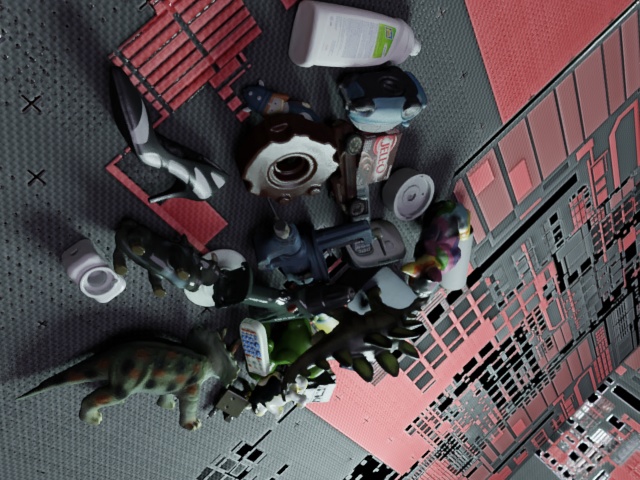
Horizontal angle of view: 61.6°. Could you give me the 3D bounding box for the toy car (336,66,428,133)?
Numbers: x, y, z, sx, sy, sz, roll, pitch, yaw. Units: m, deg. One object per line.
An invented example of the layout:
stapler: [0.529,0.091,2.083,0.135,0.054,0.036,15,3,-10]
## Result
toy car: [0.107,-0.244,0.979,0.162,0.109,0.102,-13,150,-20]

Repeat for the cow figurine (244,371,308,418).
cow figurine: [-0.110,0.326,1.133,0.098,0.068,0.167,34,131,-28]

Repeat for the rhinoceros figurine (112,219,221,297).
rhinoceros figurine: [-0.255,0.034,0.901,0.190,0.112,0.073,30,116,-32]

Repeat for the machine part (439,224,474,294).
machine part: [0.337,0.039,1.347,0.079,0.079,0.242,-21,130,-24]

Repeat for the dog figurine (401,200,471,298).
dog figurine: [0.254,0.021,1.186,0.219,0.109,0.191,-37,142,-58]

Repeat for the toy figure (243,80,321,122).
toy figure: [-0.060,-0.215,0.907,0.154,0.058,0.064,21,73,-41]

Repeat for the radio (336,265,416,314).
radio: [0.141,0.132,1.272,0.131,0.073,0.229,-49,136,1]

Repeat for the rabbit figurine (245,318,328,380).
rabbit figurine: [-0.088,0.243,1.154,0.170,0.121,0.158,-28,130,2]

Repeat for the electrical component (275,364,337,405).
electrical component: [-0.028,0.320,1.244,0.134,0.115,0.058,8,115,-37]

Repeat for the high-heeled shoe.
high-heeled shoe: [-0.219,-0.156,0.816,0.145,0.086,0.248,-26,136,-23]

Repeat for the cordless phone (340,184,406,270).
cordless phone: [0.110,-0.038,1.138,0.146,0.089,0.184,-11,109,-30]

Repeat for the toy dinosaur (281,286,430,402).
toy dinosaur: [0.077,0.191,1.055,0.471,0.199,0.104,-19,117,-37]

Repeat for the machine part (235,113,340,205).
machine part: [-0.054,-0.135,0.918,0.179,0.056,0.179,-12,147,-8]

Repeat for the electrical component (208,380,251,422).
electrical component: [-0.193,0.361,1.205,0.078,0.045,0.102,29,98,-15]

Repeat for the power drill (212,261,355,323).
power drill: [-0.079,0.099,1.004,0.207,0.232,0.086,15,65,-47]

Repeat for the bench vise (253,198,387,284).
bench vise: [0.000,0.005,1.031,0.241,0.129,0.223,-16,139,3]

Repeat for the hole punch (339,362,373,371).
hole punch: [0.083,0.257,1.304,0.142,0.092,0.115,25,99,-40]

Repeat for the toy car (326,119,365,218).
toy car: [0.042,-0.130,1.014,0.053,0.089,0.201,-24,131,-24]

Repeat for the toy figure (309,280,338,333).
toy figure: [0.011,0.160,1.183,0.082,0.089,0.180,-32,135,-5]

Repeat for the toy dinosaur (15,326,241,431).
toy dinosaur: [-0.312,0.237,0.991,0.404,0.131,0.192,15,97,-36]
